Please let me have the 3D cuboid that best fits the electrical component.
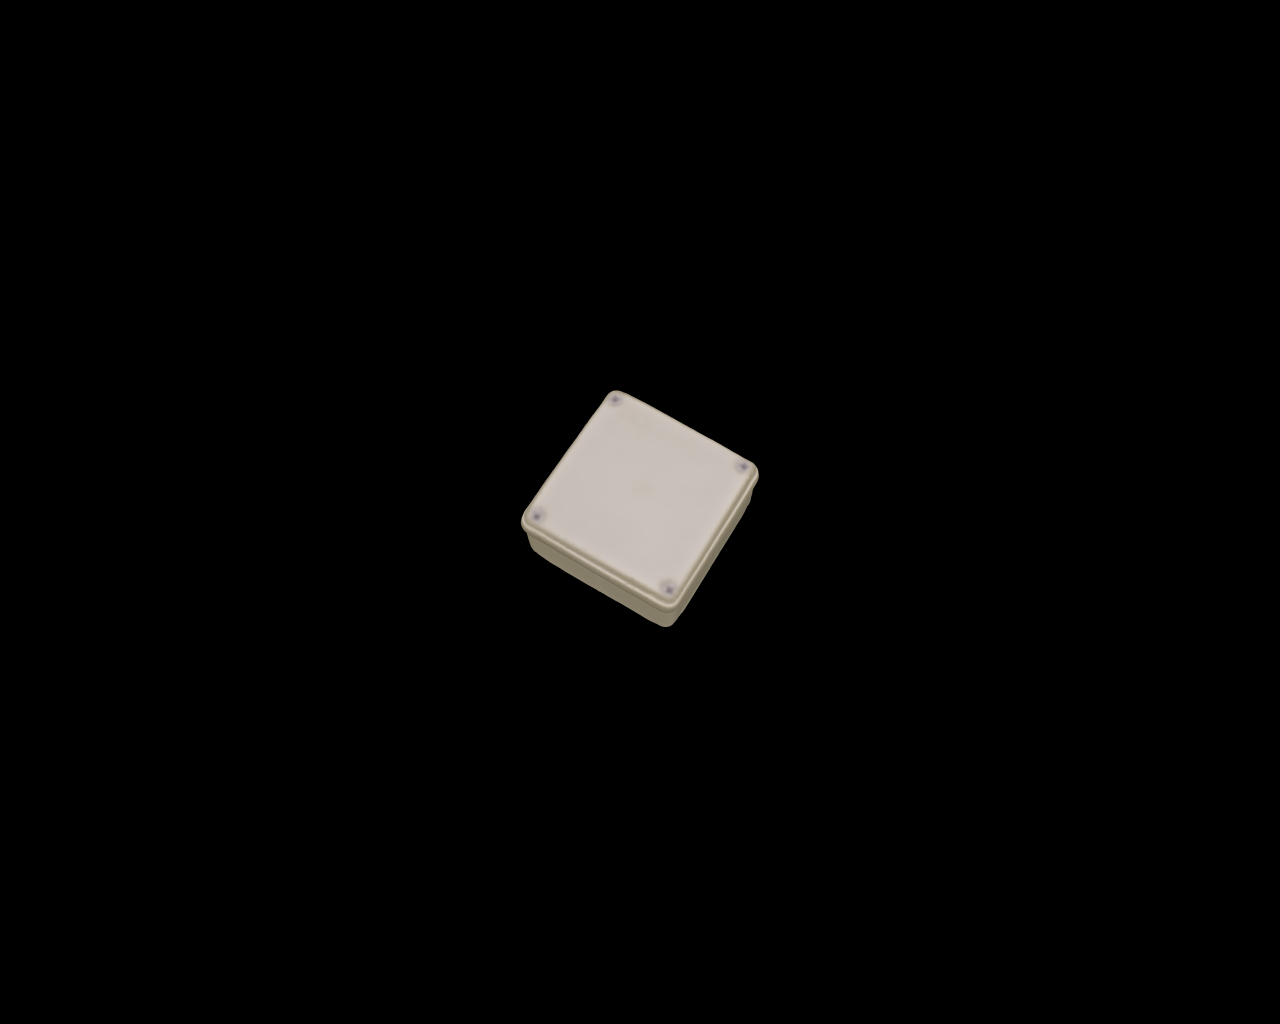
[{"bbox_3d":[0.001,-0.003,0.650,0.109,0.109,0.056,30,-19,12],"label":"electrical component"}]
